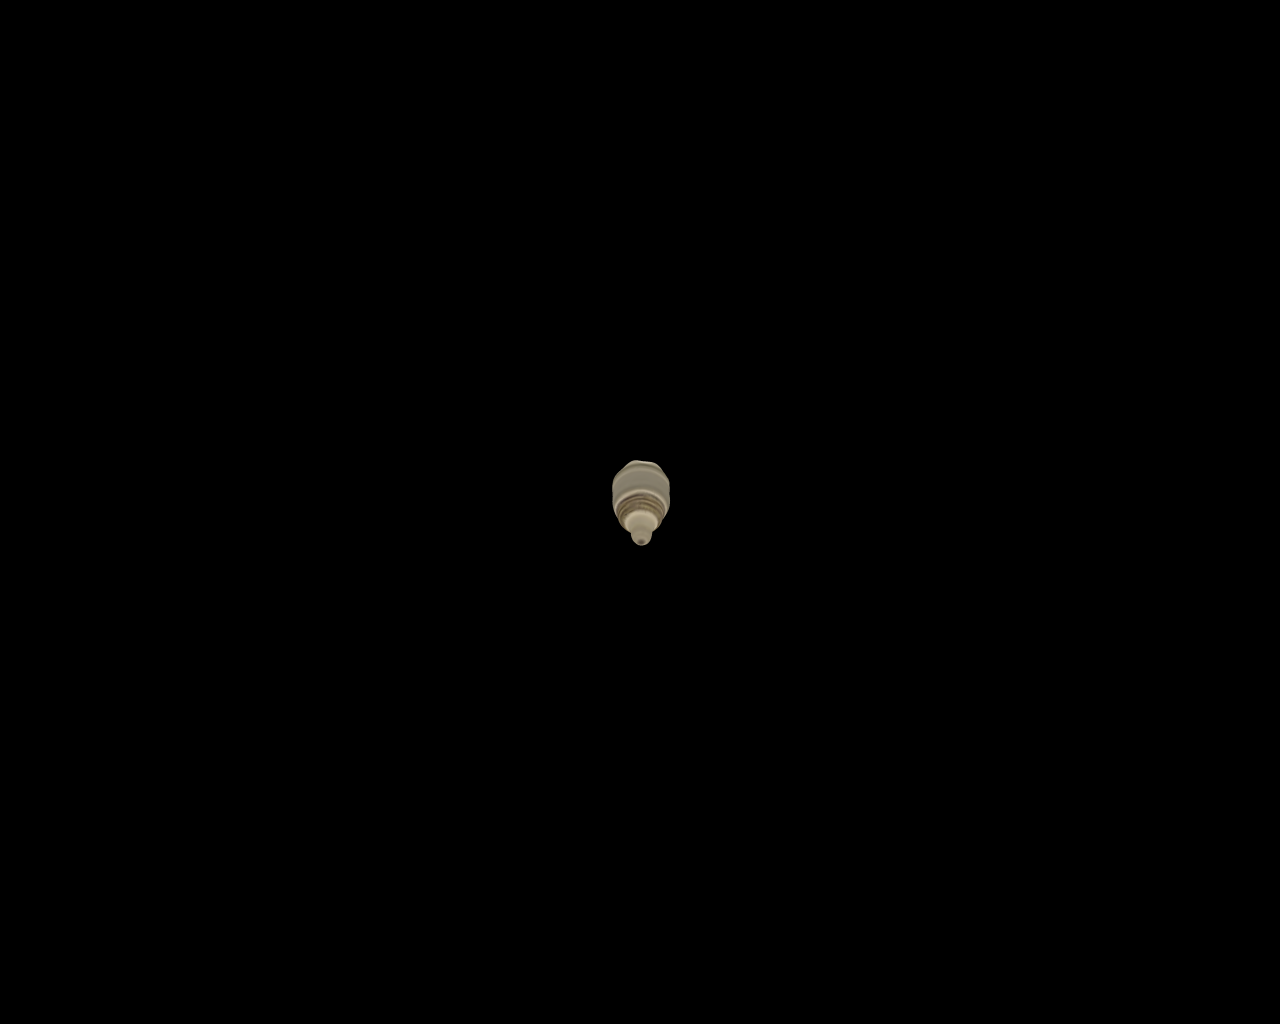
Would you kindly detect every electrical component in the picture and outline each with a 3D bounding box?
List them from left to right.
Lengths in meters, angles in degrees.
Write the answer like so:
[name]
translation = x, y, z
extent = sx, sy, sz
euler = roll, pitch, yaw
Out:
[electrical component]
translation = 0.001, -0.003, 0.650
extent = 0.035, 0.035, 0.061
euler = 0, 43, 0
